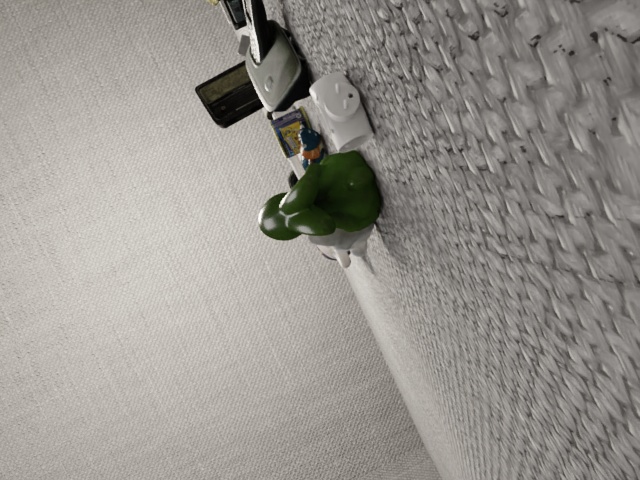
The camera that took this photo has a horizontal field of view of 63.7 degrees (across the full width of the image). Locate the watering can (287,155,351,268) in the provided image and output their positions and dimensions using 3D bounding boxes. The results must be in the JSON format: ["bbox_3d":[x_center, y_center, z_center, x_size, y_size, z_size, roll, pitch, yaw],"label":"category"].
[{"bbox_3d":[0.004,-0.071,1.417,0.221,0.104,0.352,70,175,-71],"label":"watering can"}]

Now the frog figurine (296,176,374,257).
[{"bbox_3d":[0.026,-0.046,0.874,0.156,0.122,0.140,55,-141,-45],"label":"frog figurine"}]

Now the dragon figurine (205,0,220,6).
[{"bbox_3d":[-0.327,-0.728,1.332,0.241,0.122,0.413,53,-178,-12],"label":"dragon figurine"}]
